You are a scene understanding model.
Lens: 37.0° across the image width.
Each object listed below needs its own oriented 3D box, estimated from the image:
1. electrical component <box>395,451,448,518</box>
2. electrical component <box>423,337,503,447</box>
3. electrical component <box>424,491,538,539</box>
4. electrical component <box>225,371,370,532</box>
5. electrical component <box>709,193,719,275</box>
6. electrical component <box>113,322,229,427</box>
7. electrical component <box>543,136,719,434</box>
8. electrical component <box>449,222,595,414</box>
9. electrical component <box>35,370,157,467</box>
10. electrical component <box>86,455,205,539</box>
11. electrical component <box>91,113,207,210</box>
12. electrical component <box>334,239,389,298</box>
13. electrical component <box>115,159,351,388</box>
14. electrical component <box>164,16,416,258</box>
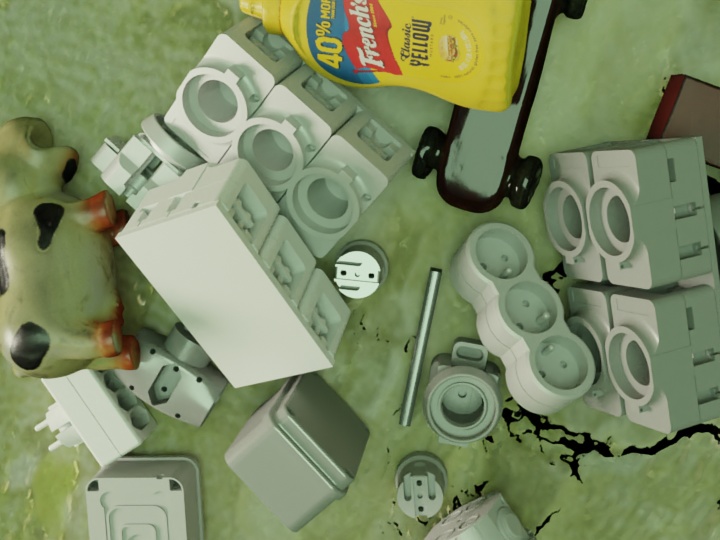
[{"bbox_3d":[0.046,0.163,0.811,0.040,0.046,0.040,1,99,5],"label":"electrical component"},{"bbox_3d":[0.075,0.094,0.791,0.058,0.057,0.078,10,100,3],"label":"electrical component"},{"bbox_3d":[0.088,0.206,0.798,0.080,0.080,0.051,-34,89,9],"label":"electrical component"},{"bbox_3d":[-0.042,0.126,0.779,0.057,0.113,0.078,-42,93,13],"label":"electrical component"},{"bbox_3d":[0.269,-0.007,0.735,0.060,0.108,0.108,-20,97,2],"label":"electrical component"},{"bbox_3d":[-0.133,0.066,0.812,0.077,0.043,0.079,31,100,0],"label":"electrical component"},{"bbox_3d":[0.186,0.008,0.735,0.060,0.105,0.186,-13,99,-19],"label":"electrical component"},{"bbox_3d":[0.109,0.040,0.776,0.052,0.073,0.138,-20,73,-23],"label":"electrical component"},{"bbox_3d":[-0.214,0.111,0.825,0.076,0.047,0.083,-32,95,9],"label":"electrical component"},{"bbox_3d":[-0.163,0.202,0.830,0.078,0.057,0.113,-1,99,5],"label":"electrical component"},{"bbox_3d":[-0.147,-0.076,0.784,0.078,0.058,0.057,42,103,-2],"label":"electrical component"},{"bbox_3d":[0.000,0.000,0.788,0.040,0.046,0.040,1,99,5],"label":"electrical component"},{"bbox_3d":[-0.084,0.003,0.755,0.089,0.061,0.150,-15,124,30],"label":"electrical component"},{"bbox_3d":[-0.052,-0.092,0.753,0.150,0.061,0.089,41,127,-2],"label":"electrical component"}]
